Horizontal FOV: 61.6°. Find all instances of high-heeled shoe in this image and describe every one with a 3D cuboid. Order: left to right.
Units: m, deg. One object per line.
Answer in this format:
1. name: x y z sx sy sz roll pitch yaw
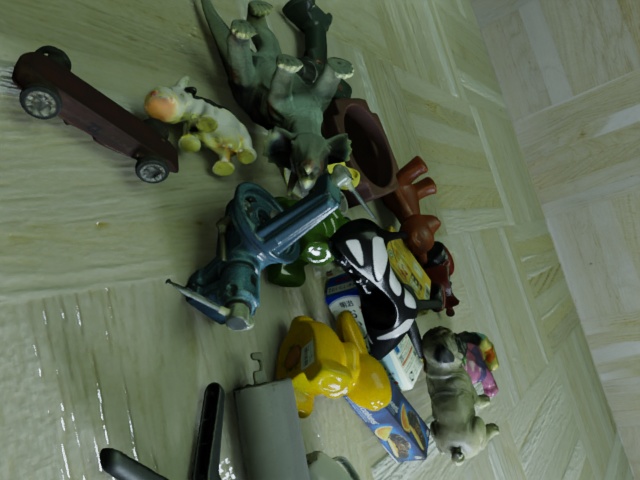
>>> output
1. high-heeled shoe: 0.064 0.085 0.776 0.145 0.086 0.248 -11 115 -37

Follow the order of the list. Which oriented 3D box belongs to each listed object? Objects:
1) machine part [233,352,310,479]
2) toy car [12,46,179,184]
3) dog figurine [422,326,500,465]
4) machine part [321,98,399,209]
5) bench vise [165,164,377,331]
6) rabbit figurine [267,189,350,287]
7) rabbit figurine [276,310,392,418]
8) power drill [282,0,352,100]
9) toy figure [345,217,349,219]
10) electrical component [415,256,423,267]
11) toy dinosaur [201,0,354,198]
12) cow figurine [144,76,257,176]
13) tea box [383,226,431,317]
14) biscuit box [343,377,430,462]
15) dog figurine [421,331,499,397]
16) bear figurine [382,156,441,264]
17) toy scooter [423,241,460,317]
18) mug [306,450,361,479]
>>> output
1. machine part: -0.056 0.258 0.651 0.079 0.079 0.243 8 65 -54
2. toy car: -0.247 -0.134 0.609 0.202 0.053 0.089 35 26 -43
3. dog figurine: 0.223 0.266 0.934 0.172 0.121 0.190 -85 151 -60
4. machine part: 0.063 -0.169 1.052 0.201 0.087 0.201 -25 94 -59
5. bench vise: -0.060 -0.005 0.658 0.128 0.241 0.224 48 22 -22
6. rabbit figurine: -0.002 -0.003 0.841 0.170 0.121 0.159 9 43 -38
7. rabbit figurine: 0.026 0.187 0.774 0.173 0.122 0.162 27 27 -23
8. power drill: -0.021 -0.368 1.043 0.232 0.086 0.207 19 54 -52
9. toy figure: 0.061 0.033 0.959 0.058 0.064 0.154 -34 109 -20
10. electrical component: 0.195 0.047 1.159 0.078 0.045 0.102 32 28 0
11. toy dinosaur: -0.077 -0.229 0.824 0.131 0.192 0.405 -18 54 -34
12. cow figurine: -0.163 -0.167 0.731 0.167 0.068 0.098 37 31 -45
13. tea box: 0.149 0.068 1.061 0.169 0.068 0.098 51 35 -25
14. biscuit box: 0.110 0.285 0.892 0.202 0.059 0.063 53 36 -23
15. dog figurine: 0.280 0.241 1.126 0.219 0.108 0.191 42 43 -32
16. bear figurine: 0.207 -0.059 1.130 0.120 0.132 0.196 49 14 -48
17. toy scooter: 0.276 0.100 1.224 0.135 0.075 0.184 50 36 -39
18. mug: 0.014 0.329 0.712 0.107 0.081 0.109 56 39 -4
